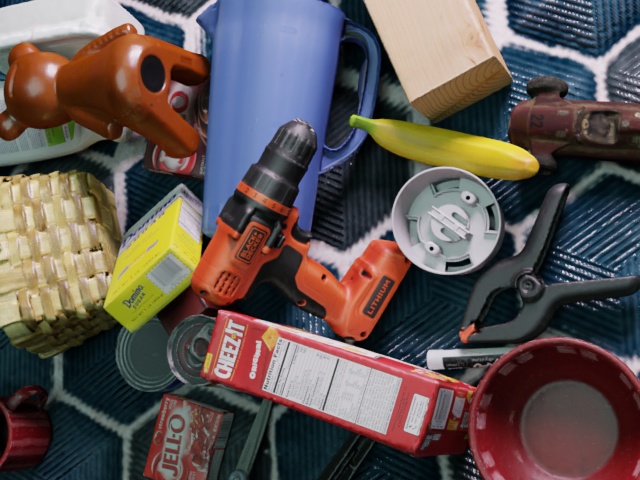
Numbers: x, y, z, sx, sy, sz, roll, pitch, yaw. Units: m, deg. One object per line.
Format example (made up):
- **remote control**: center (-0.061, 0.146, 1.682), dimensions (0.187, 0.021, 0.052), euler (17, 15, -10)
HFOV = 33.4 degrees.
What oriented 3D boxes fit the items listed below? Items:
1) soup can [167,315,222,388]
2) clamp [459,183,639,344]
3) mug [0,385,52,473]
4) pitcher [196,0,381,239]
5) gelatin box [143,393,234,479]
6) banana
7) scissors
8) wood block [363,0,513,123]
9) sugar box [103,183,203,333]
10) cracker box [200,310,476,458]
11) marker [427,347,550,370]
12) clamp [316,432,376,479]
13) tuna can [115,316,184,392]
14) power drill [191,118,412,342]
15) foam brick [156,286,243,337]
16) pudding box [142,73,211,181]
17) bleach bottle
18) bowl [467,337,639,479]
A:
- **soup can**: center (-0.096, 0.112, 1.054), dimensions (0.069, 0.102, 0.068), euler (-4, 80, 23)
- **clamp**: center (0.194, 0.031, 0.982), dimensions (0.172, 0.039, 0.120), euler (-31, 67, 16)
- **mug**: center (-0.339, 0.201, 1.153), dimensions (0.093, 0.081, 0.117), euler (43, 99, 22)
- **pitcher**: center (-0.041, -0.116, 1.061), dimensions (0.149, 0.144, 0.243), euler (4, 87, 44)
- **gelatin box**: center (-0.136, 0.210, 1.096), dimensions (0.073, 0.030, 0.089), euler (14, 87, 24)
- **banana**: center (0.123, -0.084, 1.009), dimensions (0.198, 0.069, 0.037), euler (16, 104, 31)
- **scissors**: center (-0.099, 0.247, 1.058), dimensions (0.096, 0.016, 0.201), euler (-6, 62, 22)
- **wood block**: center (0.098, -0.231, 1.034), dimensions (0.091, 0.090, 0.206), euler (-27, 73, 17)
- **sugar box**: center (-0.162, 0.013, 1.066), dimensions (0.093, 0.176, 0.048), euler (-40, 112, 12)
- **cracker box**: center (0.023, 0.132, 0.970), dimensions (0.214, 0.164, 0.072), euler (16, 86, 23)
- **marker**: center (0.160, 0.109, 0.995), dimensions (0.121, 0.020, 0.020), euler (-5, 80, 22)
- **clamp**: center (-0.016, 0.290, 1.002), dimensions (0.210, 0.036, 0.164), euler (-36, 41, 25)
- **tuna can**: center (-0.170, 0.117, 1.122), dimensions (0.086, 0.033, 0.086), euler (-3, 81, 22)
- **power drill**: center (-0.007, 0.001, 0.994), dimensions (0.184, 0.187, 0.057), euler (-59, 29, 6)
- **foam brick**: center (-0.127, 0.068, 1.088), dimensions (0.051, 0.078, 0.053), euler (-41, 67, 13)
- **pudding box**: center (-0.135, -0.122, 1.141), dimensions (0.090, 0.039, 0.113), euler (9, 86, 24)
- **bleach bottle**: center (-0.302, -0.130, 1.194), dimensions (0.251, 0.068, 0.102), euler (-1, 112, 16)
- **bowl**: center (0.216, 0.168, 0.943), dimensions (0.162, 0.055, 0.162), euler (-3, 81, 22)
